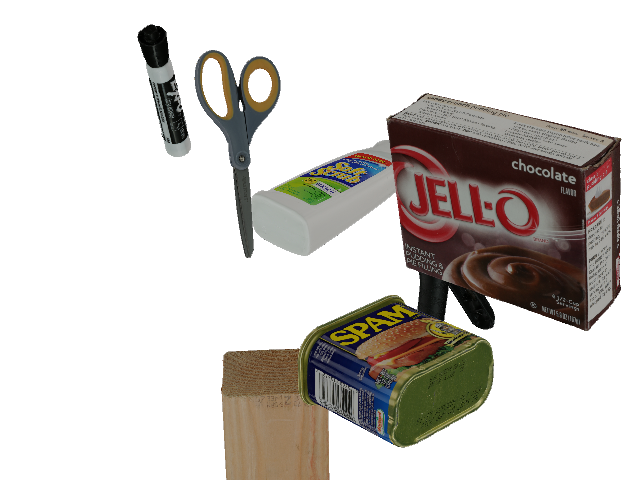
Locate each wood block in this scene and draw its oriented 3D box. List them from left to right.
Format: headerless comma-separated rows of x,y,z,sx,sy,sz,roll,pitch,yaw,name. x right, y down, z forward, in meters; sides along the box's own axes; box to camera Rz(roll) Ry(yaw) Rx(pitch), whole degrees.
-0.038,0.208,0.942,0.090,0.206,0.091,-2,19,-3,wood block

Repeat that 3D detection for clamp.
0.108,0.024,0.985,0.039,0.171,0.120,-12,13,35,clamp

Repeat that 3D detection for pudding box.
0.089,-0.016,0.521,0.114,0.090,0.039,18,43,37,pudding box

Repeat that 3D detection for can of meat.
0.050,0.084,0.691,0.101,0.057,0.084,-20,30,-39,can of meat

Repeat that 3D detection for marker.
-0.107,-0.102,0.736,0.020,0.020,0.121,0,-34,3,marker

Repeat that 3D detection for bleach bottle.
0.033,-0.071,1.355,0.103,0.068,0.250,25,43,34,bleach bottle

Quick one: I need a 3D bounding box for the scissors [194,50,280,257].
-0.065,-0.093,1.049,0.096,0.202,0.016,-23,10,-24,scissors
